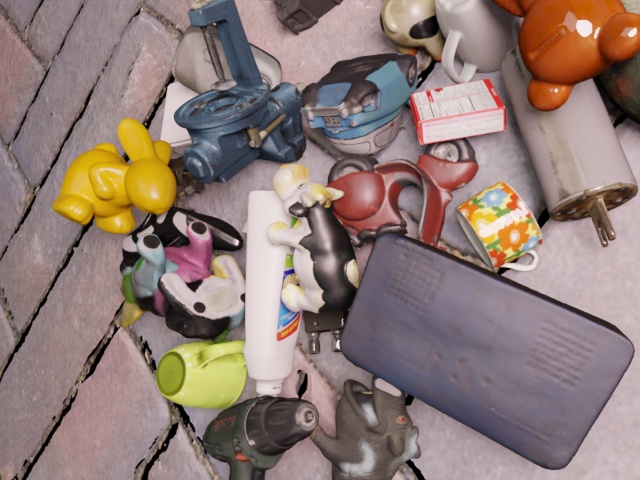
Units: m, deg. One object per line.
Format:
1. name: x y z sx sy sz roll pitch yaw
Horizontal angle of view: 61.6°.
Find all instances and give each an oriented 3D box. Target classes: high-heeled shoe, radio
1. high-heeled shoe: -0.215 0.022 0.799 0.249 0.086 0.145 22 96 41
2. radio: 0.140 0.093 0.492 0.230 0.073 0.131 25 96 21

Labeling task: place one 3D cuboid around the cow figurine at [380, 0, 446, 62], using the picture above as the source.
1. cow figurine: 0.123 -0.316 0.606 0.086 0.127 0.194 23 95 34

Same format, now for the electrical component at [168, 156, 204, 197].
1. electrical component: -0.219 -0.100 0.840 0.102 0.078 0.045 5 121 32

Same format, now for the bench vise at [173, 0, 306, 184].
1. bench vise: -0.095 -0.189 0.657 0.224 0.240 0.129 -37 39 -27

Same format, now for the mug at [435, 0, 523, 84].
1. mug: 0.160 -0.228 0.570 0.081 0.107 0.109 39 100 37

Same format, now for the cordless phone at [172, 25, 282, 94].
1. cordless phone: -0.149 -0.195 0.759 0.184 0.146 0.089 -68 18 -2

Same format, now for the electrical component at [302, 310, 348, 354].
1. electrical component: 0.007 0.090 0.656 0.063 0.021 0.094 -12 73 34

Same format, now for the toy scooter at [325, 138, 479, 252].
1. toy scooter: 0.088 -0.035 0.598 0.184 0.075 0.135 -11 74 28

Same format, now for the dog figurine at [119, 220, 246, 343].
1. dog figurine: -0.202 0.079 0.735 0.191 0.108 0.219 54 138 9

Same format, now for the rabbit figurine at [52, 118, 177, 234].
1. rabbit figurine: -0.268 -0.082 0.772 0.173 0.121 0.162 7 71 34

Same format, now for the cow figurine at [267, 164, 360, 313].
1. cow figurine: -0.003 -0.002 0.590 0.098 0.068 0.167 3 109 44

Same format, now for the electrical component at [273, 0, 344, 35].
1. electrical component: -0.019 -0.381 0.767 0.115 0.058 0.134 -28 64 25

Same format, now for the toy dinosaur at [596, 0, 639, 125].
1. toy dinosaur: 0.316 -0.146 0.439 0.192 0.131 0.405 -54 48 12

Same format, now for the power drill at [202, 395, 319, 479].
1. power drill: -0.073 0.277 0.587 0.232 0.086 0.207 -23 66 56

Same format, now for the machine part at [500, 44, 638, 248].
1. machine part: 0.231 -0.108 0.509 0.079 0.079 0.243 -23 66 29

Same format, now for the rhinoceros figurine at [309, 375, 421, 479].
1. rhinoceros figurine: 0.049 0.216 0.563 0.112 0.073 0.190 8 84 38

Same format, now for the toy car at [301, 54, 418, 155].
1. toy car: 0.053 -0.151 0.626 0.109 0.162 0.102 5 126 31

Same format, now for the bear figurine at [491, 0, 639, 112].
1. bear figurine: 0.207 -0.217 0.448 0.196 0.132 0.120 65 155 13
